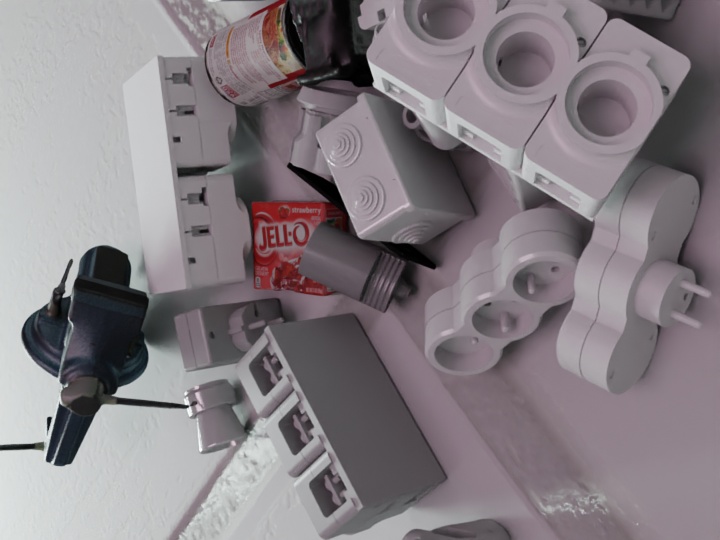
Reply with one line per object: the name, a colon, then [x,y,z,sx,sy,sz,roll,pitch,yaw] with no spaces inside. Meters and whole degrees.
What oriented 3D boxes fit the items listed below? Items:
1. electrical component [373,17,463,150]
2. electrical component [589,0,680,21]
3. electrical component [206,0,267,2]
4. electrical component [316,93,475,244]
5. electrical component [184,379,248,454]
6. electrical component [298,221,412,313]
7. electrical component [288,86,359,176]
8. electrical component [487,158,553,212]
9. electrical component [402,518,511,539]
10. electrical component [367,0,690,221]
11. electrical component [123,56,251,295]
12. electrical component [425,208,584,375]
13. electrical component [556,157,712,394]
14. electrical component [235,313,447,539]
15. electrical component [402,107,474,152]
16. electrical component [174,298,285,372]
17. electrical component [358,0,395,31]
electrical component: [0.074,-0.139,0.665,0.113,0.057,0.078,-32,68,3]
electrical component: [0.138,-0.182,0.616,0.076,0.083,0.047,39,120,35]
electrical component: [-0.090,-0.265,0.851,0.108,0.060,0.108,6,99,45]
electrical component: [0.024,-0.065,0.735,0.048,0.100,0.099,-32,72,29]
electrical component: [-0.127,0.128,0.944,0.045,0.045,0.055,-32,72,42]
electrical component: [0.000,0.000,0.794,0.081,0.043,0.043,25,115,7]
electrical component: [-0.021,-0.105,0.799,0.078,0.058,0.057,-127,46,-71]
electrical component: [0.118,-0.085,0.661,0.076,0.083,0.047,-31,68,2]
electrical component: [0.053,0.201,0.749,0.079,0.077,0.043,-2,93,45]
electrical component: [0.090,-0.108,0.589,0.150,0.061,0.089,33,86,10]
electrical component: [-0.146,-0.077,0.909,0.105,0.060,0.186,-8,89,63]
electrical component: [0.092,0.004,0.707,0.138,0.052,0.073,-48,29,41]
electrical component: [0.170,0.010,0.628,0.074,0.052,0.138,27,113,40]
electrical component: [-0.018,0.115,0.802,0.061,0.089,0.150,-48,62,37]
electrical component: [0.056,-0.103,0.723,0.048,0.062,0.048,7,100,45]
electrical component: [-0.093,0.049,0.873,0.076,0.083,0.047,-19,81,45]
electrical component: [0.046,-0.197,0.726,0.089,0.056,0.050,-14,85,45]
